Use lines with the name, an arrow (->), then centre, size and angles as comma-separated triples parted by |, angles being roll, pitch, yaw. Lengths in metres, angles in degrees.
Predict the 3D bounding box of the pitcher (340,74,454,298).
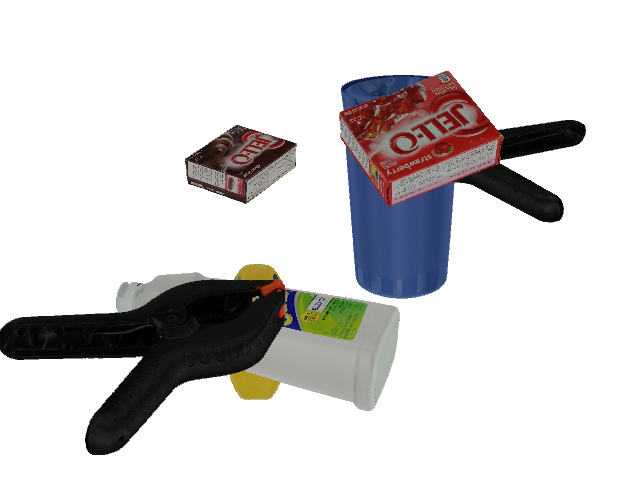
pitcher -> 0.099, -0.066, 1.225 | 0.149, 0.243, 0.145 | -5, 22, -9

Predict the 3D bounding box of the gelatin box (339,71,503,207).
gelatin box -> 0.068, -0.071, 0.725 | 0.089, 0.073, 0.030 | -22, -36, -13

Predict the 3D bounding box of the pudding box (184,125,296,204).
pudding box -> -0.095, -0.094, 1.289 | 0.090, 0.039, 0.113 | 18, 39, 25

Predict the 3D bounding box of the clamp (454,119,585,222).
clamp -> 0.137, -0.081, 0.974 | 0.210, 0.036, 0.164 | 13, 34, 22

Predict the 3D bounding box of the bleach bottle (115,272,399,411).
bleach bottle -> -0.063, 0.077, 0.937 | 0.251, 0.068, 0.102 | 10, 28, 13

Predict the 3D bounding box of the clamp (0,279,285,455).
clamp -> -0.086, 0.064, 0.612 | 0.171, 0.039, 0.120 | -15, 41, -26

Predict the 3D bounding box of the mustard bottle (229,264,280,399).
mustard bottle -> -0.069, 0.080, 1.151 | 0.058, 0.096, 0.191 | -1, 28, -3
